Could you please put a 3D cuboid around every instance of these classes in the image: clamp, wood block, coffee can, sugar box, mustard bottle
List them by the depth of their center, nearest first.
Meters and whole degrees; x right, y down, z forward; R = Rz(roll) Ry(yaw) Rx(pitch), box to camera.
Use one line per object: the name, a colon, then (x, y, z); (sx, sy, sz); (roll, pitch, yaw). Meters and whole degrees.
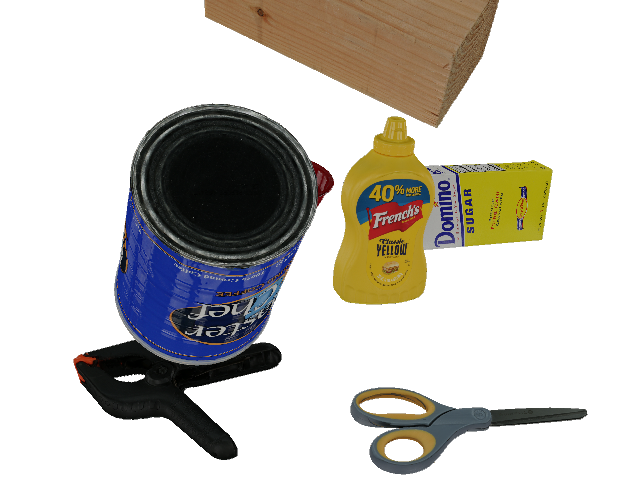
coffee can: (-0.066, 0.001, 0.631); (0.102, 0.103, 0.140); (0, -28, -15)
wood block: (0.022, -0.183, 0.808); (0.206, 0.090, 0.091); (27, -28, 12)
clamp: (-0.119, 0.114, 0.888); (0.172, 0.039, 0.120); (16, 37, 21)
mustard bottle: (0.068, -0.032, 1.086); (0.096, 0.192, 0.058); (-2, 22, -16)
sugar box: (0.185, -0.042, 1.254); (0.176, 0.093, 0.048); (-6, 21, -26)

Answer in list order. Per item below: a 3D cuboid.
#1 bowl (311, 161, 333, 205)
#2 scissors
bowl: (-0.066, -0.056, 1.311); (0.162, 0.055, 0.162); (5, 26, -2)
scissors: (0.124, 0.161, 0.882); (0.202, 0.016, 0.096); (8, 38, 3)
